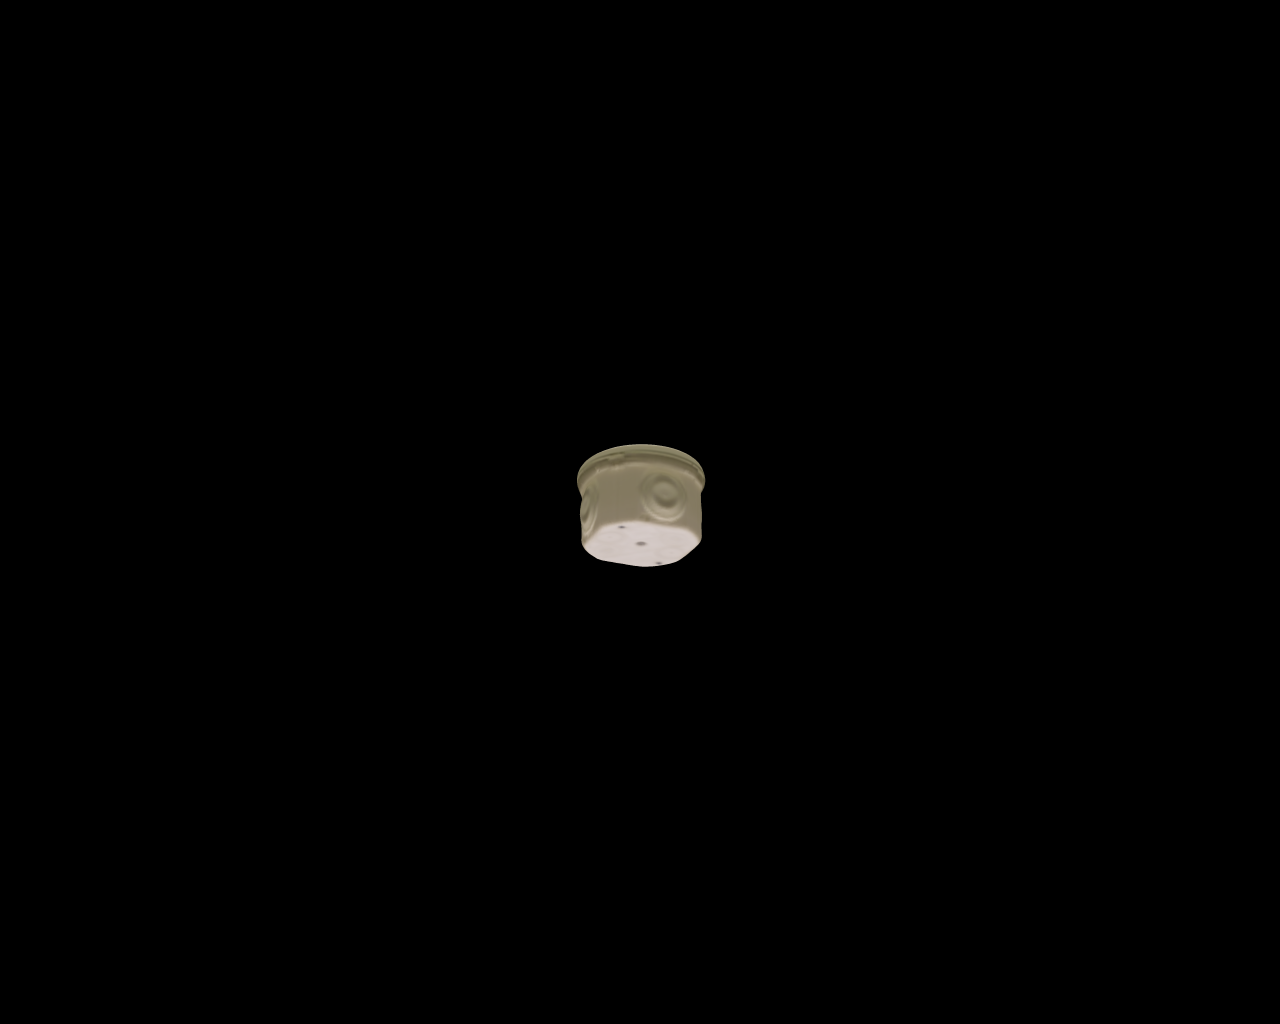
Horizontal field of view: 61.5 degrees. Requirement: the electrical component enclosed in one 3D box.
[{"bbox_3d":[0.001,-0.003,0.650,0.080,0.051,0.080,0,-26,0],"label":"electrical component"}]
